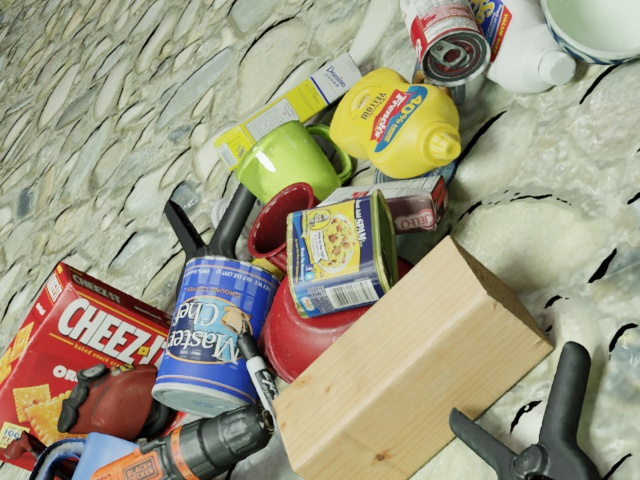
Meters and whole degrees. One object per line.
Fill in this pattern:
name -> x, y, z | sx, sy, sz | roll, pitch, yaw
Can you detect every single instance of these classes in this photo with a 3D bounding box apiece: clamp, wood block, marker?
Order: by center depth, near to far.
clamp -> 0.158, 0.150, 0.738 | 0.120, 0.039, 0.171 | -46, 36, 21
wood block -> 0.070, 0.110, 0.854 | 0.206, 0.090, 0.090 | -44, 30, 13
marker -> -0.049, 0.140, 0.994 | 0.020, 0.020, 0.121 | -37, 67, 25
clamp -> -0.135, 0.021, 1.242 | 0.165, 0.036, 0.210 | -13, 63, 42

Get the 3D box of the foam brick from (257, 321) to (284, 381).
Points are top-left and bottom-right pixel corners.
foam brick -> -0.017, 0.100, 1.024 | 0.078, 0.053, 0.051 | -17, 44, 46

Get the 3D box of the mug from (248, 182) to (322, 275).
mug -> -0.007, 0.001, 1.089 | 0.117, 0.081, 0.093 | 6, 62, 57

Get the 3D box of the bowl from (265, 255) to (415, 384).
bowl -> 0.019, 0.058, 0.952 | 0.162, 0.055, 0.162 | -11, 50, 13

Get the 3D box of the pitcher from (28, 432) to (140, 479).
pitcher -> -0.210, 0.307, 0.986 | 0.149, 0.144, 0.242 | -7, 54, 53

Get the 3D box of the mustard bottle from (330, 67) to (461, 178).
mustard bottle -> 0.082, -0.109, 1.037 | 0.096, 0.058, 0.192 | -50, 30, -1

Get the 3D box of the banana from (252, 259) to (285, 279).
banana -> -0.077, 0.073, 1.160 | 0.070, 0.037, 0.197 | 20, 76, 36

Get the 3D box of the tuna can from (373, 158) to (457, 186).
tuna can -> 0.096, -0.071, 1.072 | 0.086, 0.033, 0.086 | -35, 33, 27

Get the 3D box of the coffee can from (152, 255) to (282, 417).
coffee can -> -0.101, 0.100, 1.070 | 0.103, 0.102, 0.140 | -14, 56, 48

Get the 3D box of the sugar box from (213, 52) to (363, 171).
sugar box -> -0.037, -0.151, 1.259 | 0.176, 0.048, 0.093 | -36, 8, -26

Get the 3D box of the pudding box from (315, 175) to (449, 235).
pudding box -> 0.059, -0.029, 0.995 | 0.114, 0.039, 0.090 | -5, 13, 16

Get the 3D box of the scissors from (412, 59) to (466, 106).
scissors -> 0.105, -0.212, 1.139 | 0.096, 0.016, 0.202 | -61, 41, 48

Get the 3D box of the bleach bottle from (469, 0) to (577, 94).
bleach bottle -> 0.185, -0.214, 1.071 | 0.103, 0.068, 0.251 | -59, 29, 14

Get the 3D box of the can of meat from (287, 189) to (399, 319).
can of meat -> 0.019, 0.013, 0.911 | 0.084, 0.057, 0.102 | -13, 49, 14

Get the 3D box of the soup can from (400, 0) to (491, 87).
soup can -> 0.120, -0.208, 1.042 | 0.069, 0.068, 0.102 | -36, 45, 26

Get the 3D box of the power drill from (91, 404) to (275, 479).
power drill -> -0.095, 0.245, 0.878 | 0.185, 0.057, 0.188 | -27, 69, 23

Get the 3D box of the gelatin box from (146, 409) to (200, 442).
gelatin box -> -0.150, 0.182, 1.143 | 0.089, 0.030, 0.073 | -47, 31, 11

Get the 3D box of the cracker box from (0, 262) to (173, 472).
cracker box -> -0.266, 0.157, 1.173 | 0.214, 0.164, 0.072 | -57, 29, 5
